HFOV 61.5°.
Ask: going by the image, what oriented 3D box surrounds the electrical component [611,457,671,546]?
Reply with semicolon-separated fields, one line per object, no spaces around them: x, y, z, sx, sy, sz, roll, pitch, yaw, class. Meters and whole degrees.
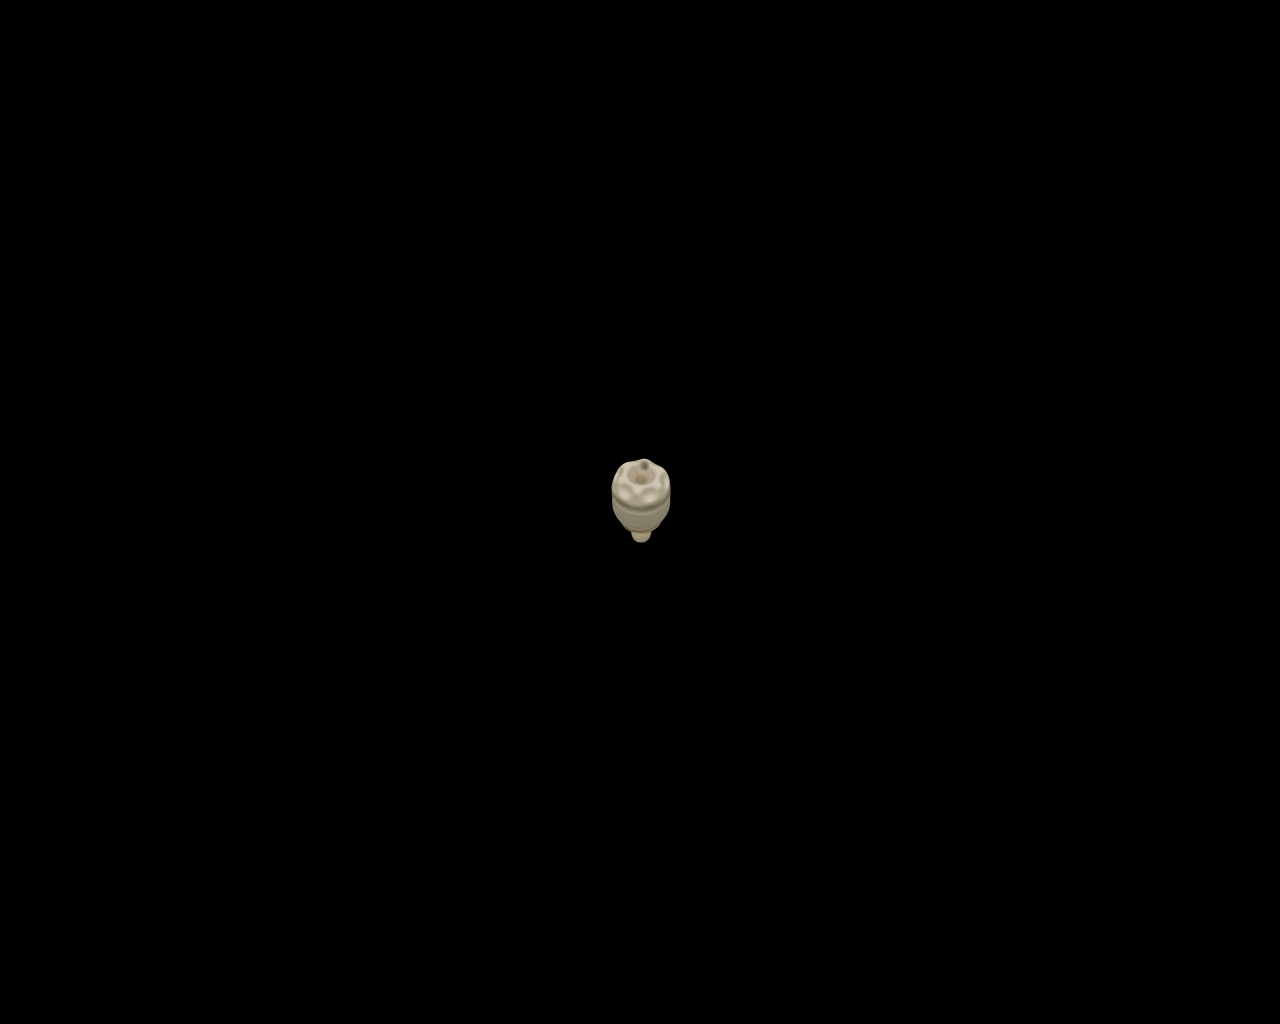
0.001;-0.003;0.650;0.035;0.035;0.061;0;-40;0;electrical component
